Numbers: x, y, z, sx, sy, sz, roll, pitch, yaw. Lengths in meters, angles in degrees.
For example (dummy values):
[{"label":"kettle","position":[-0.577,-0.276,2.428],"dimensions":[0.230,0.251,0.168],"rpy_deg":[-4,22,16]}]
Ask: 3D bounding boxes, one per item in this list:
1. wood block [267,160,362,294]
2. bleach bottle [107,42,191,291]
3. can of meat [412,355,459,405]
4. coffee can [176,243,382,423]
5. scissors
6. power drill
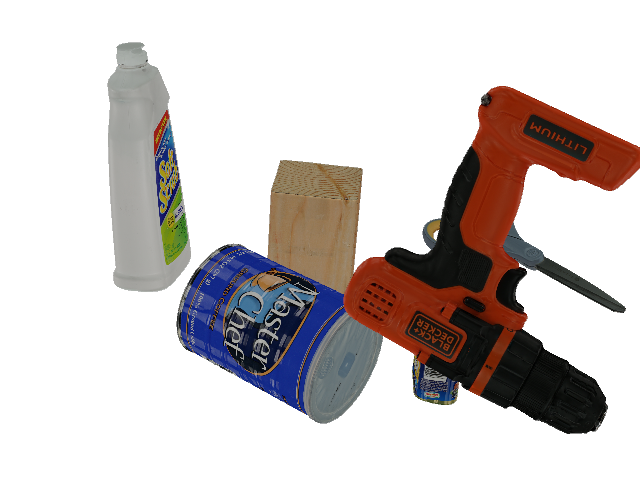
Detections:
[{"label":"wood block","position":[-0.009,0.029,1.139],"dimensions":[0.090,0.206,0.090],"rpy_deg":[6,26,3]},{"label":"bleach bottle","position":[-0.187,-0.079,1.118],"dimensions":[0.068,0.251,0.102],"rpy_deg":[4,26,15]},{"label":"can of meat","position":[0.140,0.136,1.272],"dimensions":[0.057,0.084,0.102],"rpy_deg":[7,19,2]},{"label":"coffee can","position":[-0.033,0.075,0.886],"dimensions":[0.140,0.103,0.102],"rpy_deg":[24,12,28]},{"label":"scissors","position":[0.169,0.019,0.956],"dimensions":[0.096,0.016,0.202],"rpy_deg":[-23,46,-19]},{"label":"power drill","position":[0.129,0.011,0.677],"dimensions":[0.184,0.188,0.057],"rpy_deg":[28,11,9]}]
